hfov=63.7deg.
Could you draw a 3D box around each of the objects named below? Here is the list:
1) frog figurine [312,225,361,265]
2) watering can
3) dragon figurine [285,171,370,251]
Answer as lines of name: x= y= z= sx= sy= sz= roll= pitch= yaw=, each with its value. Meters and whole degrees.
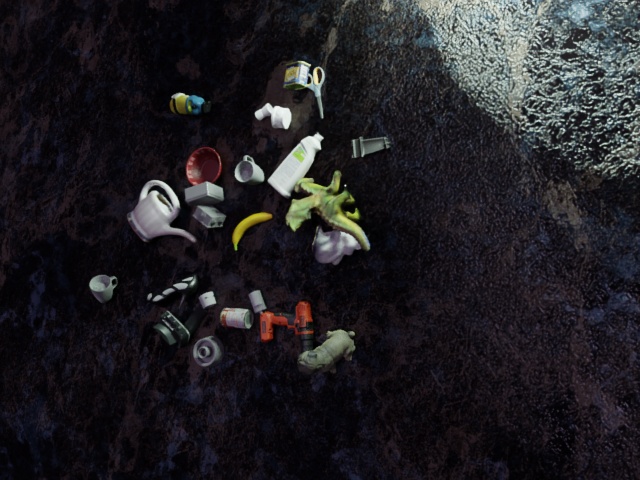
frog figurine: x=0.058 y=0.025 z=1.729 sx=0.160 sy=0.134 sz=0.125 roll=12 pitch=32 yaw=13
watering can: x=-0.632 y=-0.074 z=2.034 sx=0.223 sy=0.352 sz=0.103 roll=-40 pitch=-21 yaw=13
dragon figurine: x=0.005 y=-0.086 z=1.715 sx=0.242 sy=0.420 sz=0.119 roll=-21 pitch=-43 yaw=7
